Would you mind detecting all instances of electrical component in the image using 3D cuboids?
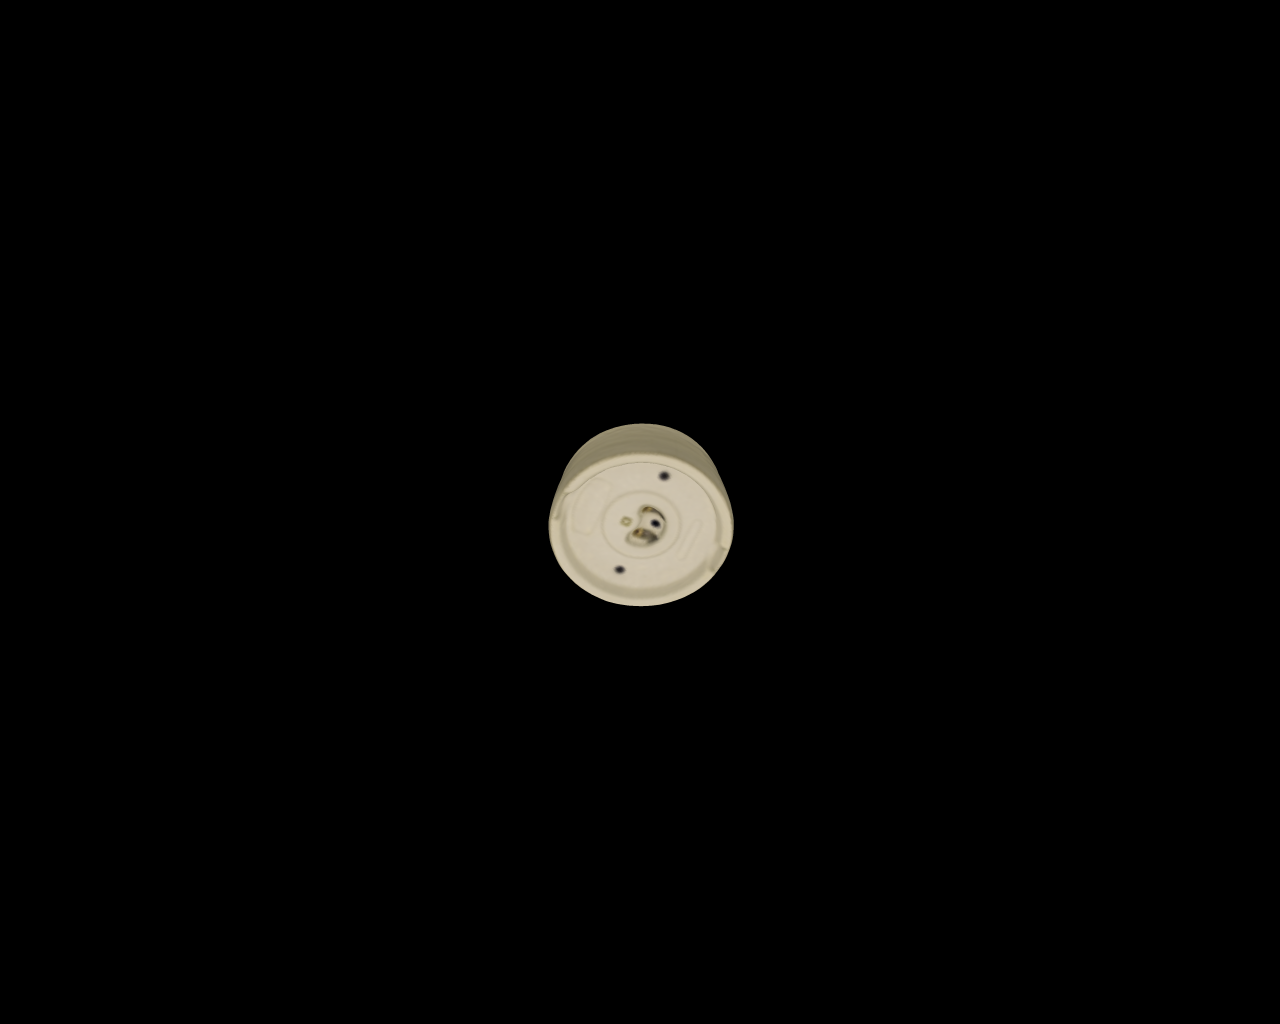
[{"bbox_3d":[0.001,-0.003,0.650,0.108,0.108,0.060,0,31,0],"label":"electrical component"}]
